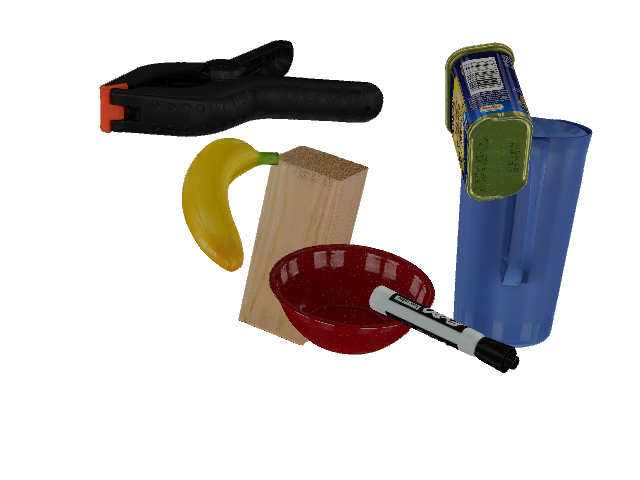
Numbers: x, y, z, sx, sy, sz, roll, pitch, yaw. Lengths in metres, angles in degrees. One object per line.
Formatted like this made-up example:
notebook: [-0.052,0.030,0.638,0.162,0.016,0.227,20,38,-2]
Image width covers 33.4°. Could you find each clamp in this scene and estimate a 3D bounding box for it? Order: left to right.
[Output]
clamp: [-0.060,-0.097,0.670,0.171,0.039,0.120,-6,22,-24]

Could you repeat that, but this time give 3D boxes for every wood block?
wood block: [-0.021,0.004,1.260,0.090,0.206,0.090,20,21,17]

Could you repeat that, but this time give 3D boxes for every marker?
marker: [0.085,0.061,0.742,0.121,0.020,0.020,25,15,37]

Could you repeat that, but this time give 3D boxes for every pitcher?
pitcher: [0.207,-0.010,1.142,0.148,0.243,0.145,-9,21,-38]

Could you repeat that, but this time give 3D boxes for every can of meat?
can of meat: [0.138,-0.095,0.876,0.057,0.084,0.102,-8,-40,0]

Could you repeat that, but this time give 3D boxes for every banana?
banana: [-0.081,-0.041,0.885,0.069,0.037,0.197,10,33,2]

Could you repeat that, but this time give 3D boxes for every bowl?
bowl: [0.029,0.064,1.044,0.162,0.055,0.162,4,28,-2]
